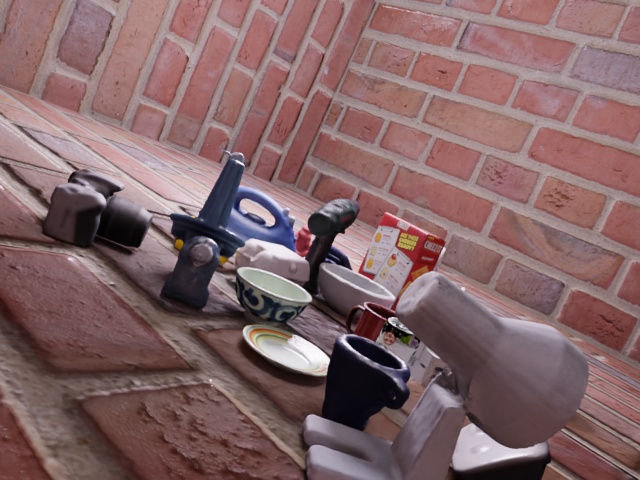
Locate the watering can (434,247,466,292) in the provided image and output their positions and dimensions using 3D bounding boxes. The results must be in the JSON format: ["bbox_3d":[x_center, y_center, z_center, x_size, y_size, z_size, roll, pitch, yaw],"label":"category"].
[{"bbox_3d":[0.256,0.108,1.342,0.173,0.194,0.101,23,7,-7],"label":"watering can"}]

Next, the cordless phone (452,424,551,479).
[{"bbox_3d":[0.228,0.199,0.656,0.094,0.185,0.148,26,7,9],"label":"cordless phone"}]

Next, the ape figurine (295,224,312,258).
[{"bbox_3d":[-0.048,0.001,1.525,0.077,0.092,0.076,25,7,7],"label":"ape figurine"}]

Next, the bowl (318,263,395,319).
[{"bbox_3d":[0.062,0.113,1.158,0.167,0.075,0.167,24,7,-3],"label":"bowl"}]

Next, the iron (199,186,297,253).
[{"bbox_3d":[-0.145,-0.047,1.356,0.258,0.141,0.119,25,7,6],"label":"iron"}]

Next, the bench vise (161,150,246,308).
[{"bbox_3d":[-0.149,-0.019,0.844,0.122,0.220,0.206,20,9,-30],"label":"bench vise"}]

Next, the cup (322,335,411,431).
[{"bbox_3d":[0.049,0.171,0.629,0.092,0.095,0.117,20,9,-32],"label":"cup"}]

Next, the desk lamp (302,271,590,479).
[{"bbox_3d":[0.117,0.149,0.543,0.203,0.213,0.118,23,7,-11],"label":"desk lamp"}]

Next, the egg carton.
[{"bbox_3d":[-0.092,0.051,1.123,0.107,0.069,0.151,30,9,37],"label":"egg carton"}]

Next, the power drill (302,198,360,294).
[{"bbox_3d":[0.011,0.004,1.236,0.075,0.208,0.230,26,8,12],"label":"power drill"}]

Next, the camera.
[{"bbox_3d":[-0.335,-0.045,0.895,0.137,0.101,0.143,23,8,-12],"label":"camera"}]

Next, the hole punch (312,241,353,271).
[{"bbox_3d":[0.023,0.054,1.385,0.108,0.091,0.101,28,8,24],"label":"hole punch"}]

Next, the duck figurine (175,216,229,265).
[{"bbox_3d":[-0.210,-0.006,1.081,0.104,0.086,0.077,24,7,0],"label":"duck figurine"}]
